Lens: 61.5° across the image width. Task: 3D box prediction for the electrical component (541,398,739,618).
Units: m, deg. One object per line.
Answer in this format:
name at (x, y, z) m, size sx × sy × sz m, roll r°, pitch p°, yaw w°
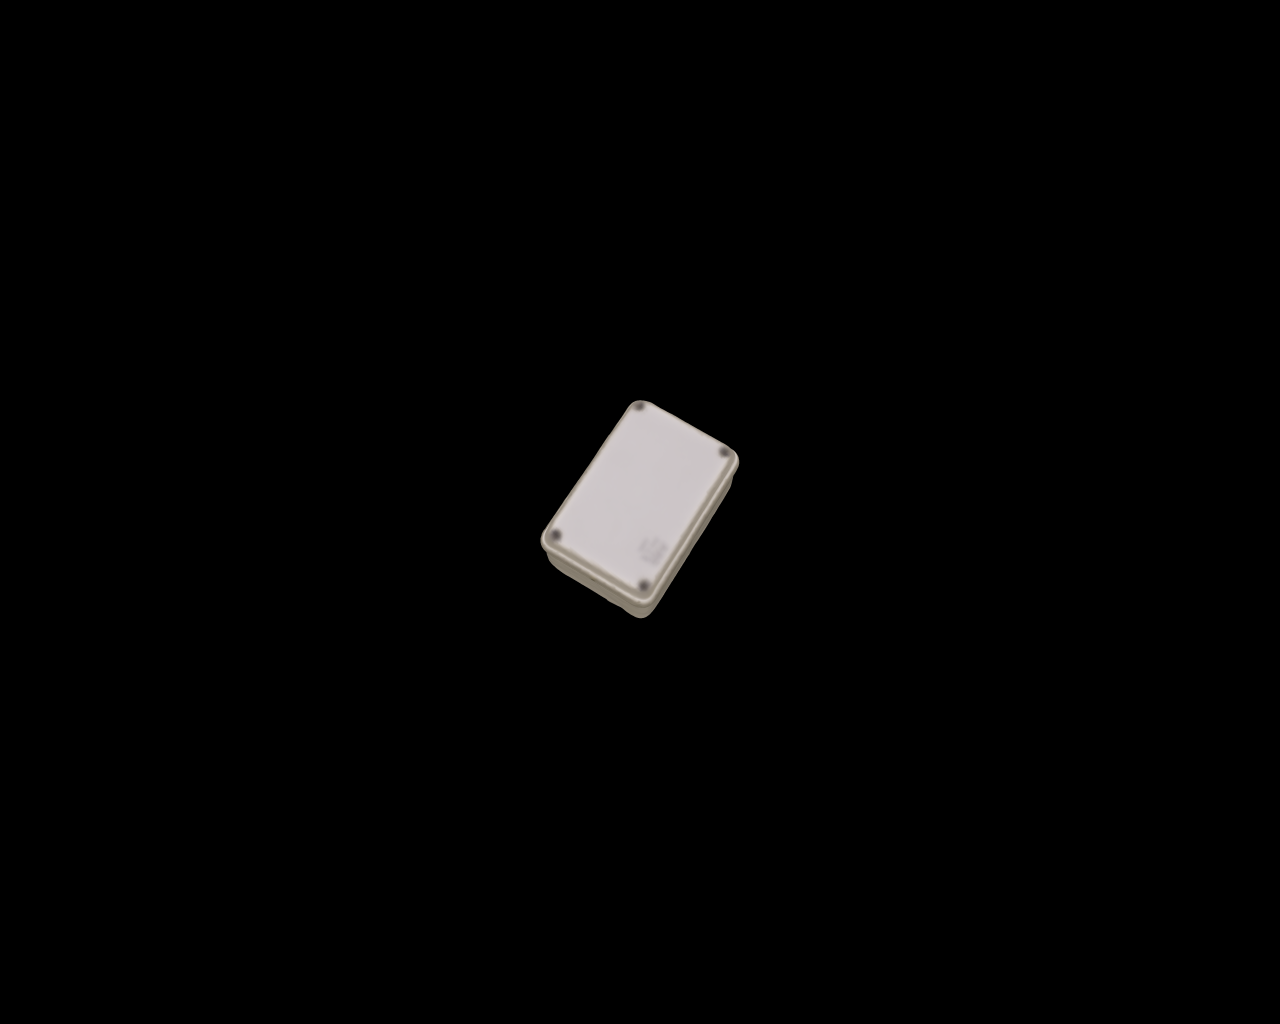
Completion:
electrical component at (0.001, -0.003, 0.650) m, size 0.078 × 0.113 × 0.057 m, roll 30°, pitch -15°, yaw 9°
